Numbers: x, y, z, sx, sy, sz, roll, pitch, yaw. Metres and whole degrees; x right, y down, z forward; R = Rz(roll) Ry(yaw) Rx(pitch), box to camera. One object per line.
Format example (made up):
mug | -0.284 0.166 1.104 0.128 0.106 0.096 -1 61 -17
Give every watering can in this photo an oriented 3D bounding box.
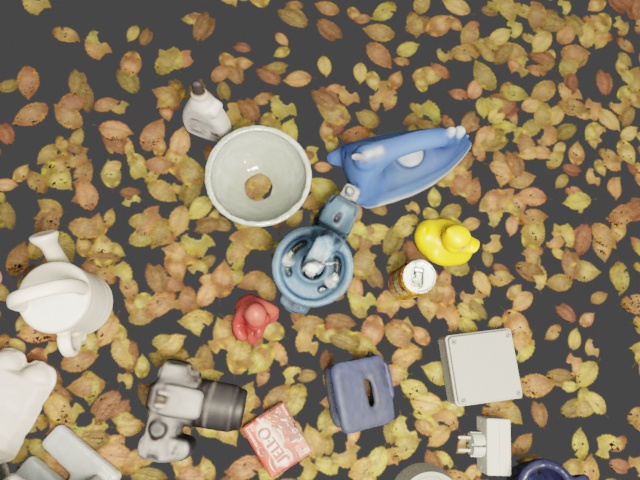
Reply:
watering can | -0.370 0.074 0.803 0.101 0.194 0.173 -35 84 -11

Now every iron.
iron | 0.149 -0.144 0.925 0.258 0.141 0.118 -19 81 -9

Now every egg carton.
egg carton | -0.455 0.237 0.825 0.107 0.069 0.150 24 77 0

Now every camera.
camera | -0.181 0.254 0.833 0.137 0.100 0.143 11 78 -3

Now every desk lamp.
desk lamp | -0.331 0.355 0.740 0.203 0.213 0.118 39 78 3

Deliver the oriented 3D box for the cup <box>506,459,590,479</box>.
cup | 0.335 0.369 0.865 0.118 0.095 0.092 -13 80 -8

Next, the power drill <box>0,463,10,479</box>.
power drill | -0.469 0.346 0.731 0.076 0.208 0.229 -29 83 -10

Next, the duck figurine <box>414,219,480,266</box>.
duck figurine | 0.209 -0.002 0.932 0.104 0.086 0.077 23 77 -1

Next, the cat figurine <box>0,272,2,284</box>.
cat figurine | -0.533 0.084 0.823 0.067 0.117 0.128 18 77 -2

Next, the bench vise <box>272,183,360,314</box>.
bench vise | -0.004 0.001 0.841 0.121 0.219 0.207 9 78 -3

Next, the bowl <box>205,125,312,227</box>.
bowl | -0.098 -0.095 0.925 0.167 0.074 0.167 1 79 -5

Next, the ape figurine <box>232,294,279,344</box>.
ape figurine | -0.100 0.117 0.873 0.078 0.092 0.076 -14 80 -8

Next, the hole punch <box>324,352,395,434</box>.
hole punch | 0.063 0.229 0.868 0.101 0.091 0.108 -10 80 -7

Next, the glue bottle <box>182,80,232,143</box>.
glue bottle | -0.180 -0.203 0.888 0.078 0.173 0.037 21 77 -1
